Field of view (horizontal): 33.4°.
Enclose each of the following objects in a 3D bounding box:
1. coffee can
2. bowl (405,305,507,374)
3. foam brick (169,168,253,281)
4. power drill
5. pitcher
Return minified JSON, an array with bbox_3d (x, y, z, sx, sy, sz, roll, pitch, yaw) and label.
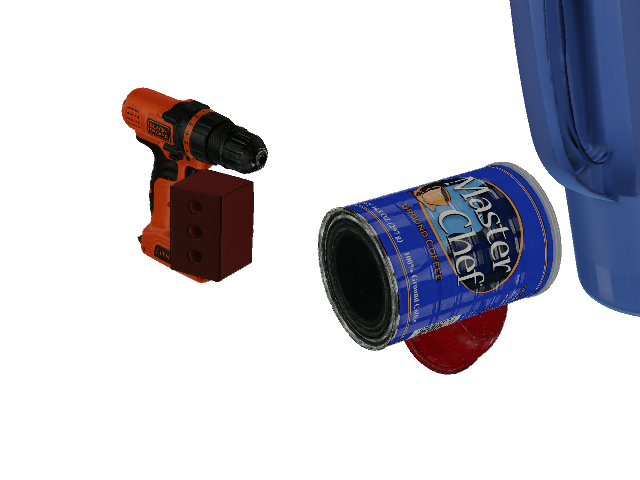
[{"bbox_3d":[0.084,0.009,0.758,0.140,0.103,0.103,-16,7,-25],"label":"coffee can"},{"bbox_3d":[0.154,0.064,1.162,0.161,0.162,0.055,0,-7,-42],"label":"bowl"},{"bbox_3d":[-0.092,-0.013,0.903,0.053,0.078,0.051,14,24,28],"label":"foam brick"},{"bbox_3d":[-0.129,-0.053,1.110,0.185,0.188,0.057,26,37,33],"label":"power drill"},{"bbox_3d":[0.177,-0.081,0.570,0.149,0.243,0.145,-7,22,7],"label":"pitcher"}]
